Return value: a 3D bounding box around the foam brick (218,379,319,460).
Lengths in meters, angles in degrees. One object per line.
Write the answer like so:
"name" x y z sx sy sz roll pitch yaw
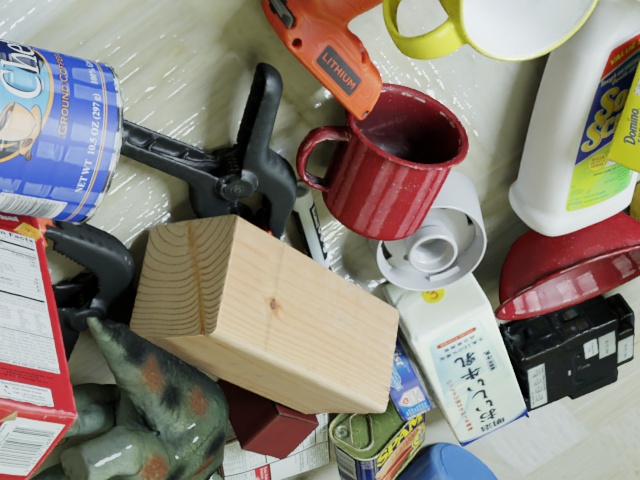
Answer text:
"foam brick" -0.046 0.143 0.931 0.052 0.078 0.051 25 116 -42

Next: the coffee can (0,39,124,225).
"coffee can" -0.200 -0.069 0.622 0.140 0.103 0.103 9 127 -33

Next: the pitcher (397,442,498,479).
"pitcher" 0.096 0.335 1.170 0.144 0.149 0.243 28 113 -26

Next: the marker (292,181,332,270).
"marker" -0.006 0.001 0.852 0.020 0.020 0.121 -22 138 -6

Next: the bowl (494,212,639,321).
"bowl" 0.219 0.015 0.928 0.162 0.055 0.162 -17 162 -6

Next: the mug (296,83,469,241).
"mug" 0.039 -0.054 0.770 0.117 0.093 0.082 3 135 -21

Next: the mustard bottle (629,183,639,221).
"mustard bottle" 0.343 0.030 0.926 0.058 0.192 0.096 -27 138 -1

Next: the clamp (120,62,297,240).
"clamp" -0.055 -0.055 0.753 0.120 0.039 0.171 -21 146 16

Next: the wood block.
"wood block" -0.035 0.064 0.820 0.090 0.091 0.205 -8 153 37

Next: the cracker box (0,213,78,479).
"cracker box" -0.235 0.077 0.666 0.072 0.214 0.164 20 121 -37

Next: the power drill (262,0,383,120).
"power drill" 0.070 -0.167 0.696 0.188 0.057 0.184 -41 132 11

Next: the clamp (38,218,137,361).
"clamp" -0.166 0.046 0.803 0.164 0.036 0.210 -18 141 -10

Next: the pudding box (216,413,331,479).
"pudding box" -0.047 0.189 1.006 0.113 0.039 0.090 -17 136 -15

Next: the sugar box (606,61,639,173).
"sugar box" 0.283 -0.111 0.805 0.175 0.048 0.093 -23 134 -50

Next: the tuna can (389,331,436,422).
"tuna can" 0.070 0.119 0.958 0.034 0.086 0.086 -26 138 1

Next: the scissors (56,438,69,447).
"scissors" -0.307 0.162 0.863 0.201 0.016 0.096 4 141 -18

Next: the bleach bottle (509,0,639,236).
"bleach bottle" 0.207 -0.123 0.803 0.102 0.068 0.251 -19 136 -18

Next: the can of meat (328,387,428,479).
"can of meat" 0.058 0.186 1.021 0.102 0.057 0.084 -43 148 -27
